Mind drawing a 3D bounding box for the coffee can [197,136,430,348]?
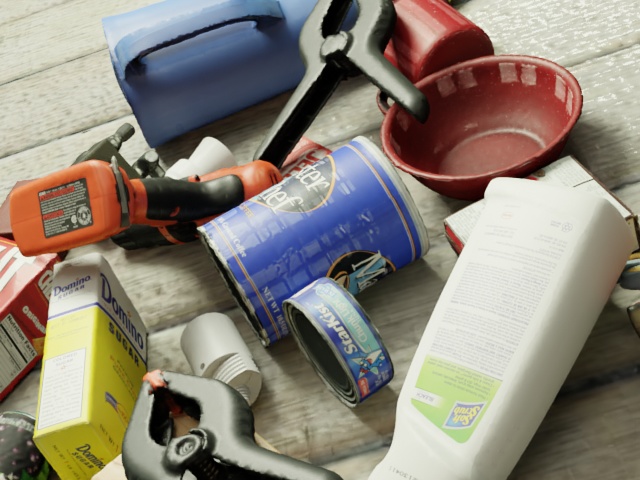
[{"bbox_3d":[-0.005,0.001,0.789,0.140,0.103,0.103,-30,39,-9],"label":"coffee can"}]

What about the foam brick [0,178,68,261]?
[{"bbox_3d":[-0.258,-0.013,0.971,0.051,0.053,0.078,-6,41,21],"label":"foam brick"}]

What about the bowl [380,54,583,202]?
[{"bbox_3d":[0.132,-0.081,0.854,0.162,0.055,0.162,-14,39,11],"label":"bowl"}]

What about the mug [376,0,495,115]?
[{"bbox_3d":[0.093,-0.157,0.947,0.117,0.093,0.082,-53,43,12],"label":"mug"}]

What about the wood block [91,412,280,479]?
[{"bbox_3d":[-0.029,0.184,0.598,0.090,0.090,0.206,-40,41,-20],"label":"wood block"}]

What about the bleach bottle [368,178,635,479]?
[{"bbox_3d":[0.095,0.082,0.651,0.103,0.068,0.250,14,66,48],"label":"bleach bottle"}]

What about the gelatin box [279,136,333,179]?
[{"bbox_3d":[-0.025,-0.047,0.913,0.089,0.030,0.073,-38,41,-18],"label":"gelatin box"}]

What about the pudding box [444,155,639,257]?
[{"bbox_3d":[0.158,-0.004,0.766,0.113,0.039,0.090,-29,41,-2],"label":"pudding box"}]

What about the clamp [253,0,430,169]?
[{"bbox_3d":[0.029,-0.154,0.902,0.165,0.036,0.210,-10,54,34],"label":"clamp"}]

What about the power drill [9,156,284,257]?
[{"bbox_3d":[-0.146,-0.023,0.836,0.185,0.057,0.187,-16,-5,34],"label":"power drill"}]

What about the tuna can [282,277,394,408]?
[{"bbox_3d":[0.012,0.068,0.716,0.033,0.086,0.086,-33,39,-15],"label":"tuna can"}]

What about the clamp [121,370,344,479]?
[{"bbox_3d":[-0.055,0.121,0.579,0.120,0.039,0.171,-23,37,-3],"label":"clamp"}]

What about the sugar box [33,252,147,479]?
[{"bbox_3d":[-0.158,0.098,0.760,0.048,0.093,0.176,-16,39,7],"label":"sugar box"}]

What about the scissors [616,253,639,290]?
[{"bbox_3d":[0.273,0.006,0.684,0.202,0.016,0.096,-12,5,14],"label":"scissors"}]

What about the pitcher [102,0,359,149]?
[{"bbox_3d":[-0.079,-0.190,1.023,0.243,0.145,0.149,-20,37,-2],"label":"pitcher"}]

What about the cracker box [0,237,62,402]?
[{"bbox_3d":[-0.322,0.086,0.872,0.164,0.072,0.213,13,50,36],"label":"cracker box"}]
